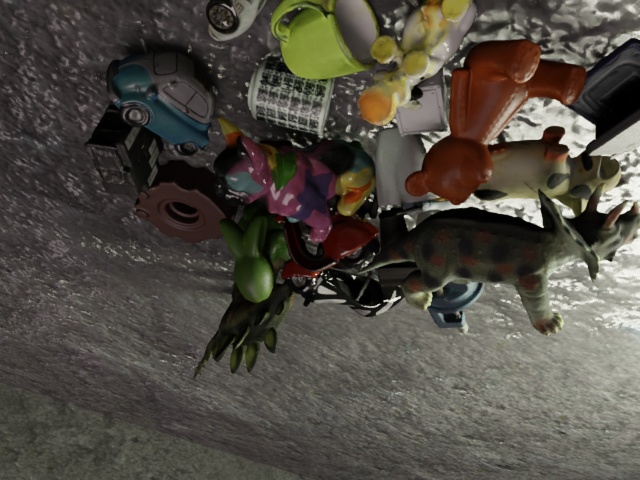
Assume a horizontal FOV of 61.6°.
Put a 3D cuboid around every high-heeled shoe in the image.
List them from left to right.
[{"bbox_3d":[0.073,0.083,1.004,0.249,0.086,0.145,-6,151,-21],"label":"high-heeled shoe"}]

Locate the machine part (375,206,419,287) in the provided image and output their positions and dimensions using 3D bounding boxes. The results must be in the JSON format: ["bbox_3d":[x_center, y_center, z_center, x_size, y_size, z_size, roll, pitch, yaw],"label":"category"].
[{"bbox_3d":[0.123,0.014,0.879,0.084,0.039,0.138,2,109,23],"label":"machine part"}]

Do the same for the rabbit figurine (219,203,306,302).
[{"bbox_3d":[-0.100,0.021,0.920,0.121,0.170,0.158,-10,128,12],"label":"rabbit figurine"}]

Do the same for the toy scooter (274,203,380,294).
[{"bbox_3d":[-0.002,-0.003,0.863,0.184,0.075,0.135,-29,93,22],"label":"toy scooter"}]

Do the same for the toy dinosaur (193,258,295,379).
[{"bbox_3d":[-0.156,0.172,1.129,0.105,0.198,0.471,29,140,-17],"label":"toy dinosaur"}]

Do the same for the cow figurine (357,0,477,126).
[{"bbox_3d":[0.106,-0.203,0.598,0.068,0.098,0.167,42,114,16],"label":"cow figurine"}]

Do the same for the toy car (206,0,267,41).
[{"bbox_3d":[-0.060,-0.289,0.574,0.056,0.073,0.202,31,140,-25],"label":"toy car"}]

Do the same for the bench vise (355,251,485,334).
[{"bbox_3d":[0.203,0.091,0.975,0.224,0.129,0.240,-12,129,26],"label":"bench vise"}]

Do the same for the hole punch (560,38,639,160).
[{"bbox_3d":[0.364,-0.162,0.627,0.116,0.092,0.142,-4,153,-34],"label":"hole punch"}]

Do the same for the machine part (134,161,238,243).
[{"bbox_3d":[-0.239,-0.062,0.956,0.179,0.056,0.179,7,144,5],"label":"machine part"}]

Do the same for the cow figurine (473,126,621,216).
[{"bbox_3d":[0.304,-0.086,0.735,0.195,0.085,0.127,-1,136,14],"label":"cow figurine"}]

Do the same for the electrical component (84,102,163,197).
[{"bbox_3d":[-0.293,-0.134,0.823,0.058,0.115,0.134,10,143,7],"label":"electrical component"}]

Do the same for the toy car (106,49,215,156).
[{"bbox_3d":[-0.198,-0.194,0.727,0.103,0.109,0.161,-33,135,25],"label":"toy car"}]

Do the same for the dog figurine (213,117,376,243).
[{"bbox_3d":[-0.040,-0.101,0.730,0.191,0.109,0.219,-45,136,2],"label":"dog figurine"}]

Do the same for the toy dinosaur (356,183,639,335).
[{"bbox_3d":[0.217,0.012,0.736,0.405,0.131,0.191,3,126,24],"label":"toy dinosaur"}]

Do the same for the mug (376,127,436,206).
[{"bbox_3d":[0.121,-0.106,0.757,0.081,0.109,0.107,-4,98,29],"label":"mug"}]

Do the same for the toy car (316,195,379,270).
[{"bbox_3d":[0.046,-0.022,0.921,0.089,0.053,0.202,15,137,6],"label":"toy car"}]

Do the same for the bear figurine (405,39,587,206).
[{"bbox_3d":[0.190,-0.124,0.623,0.120,0.132,0.195,13,104,-30],"label":"bear figurine"}]
